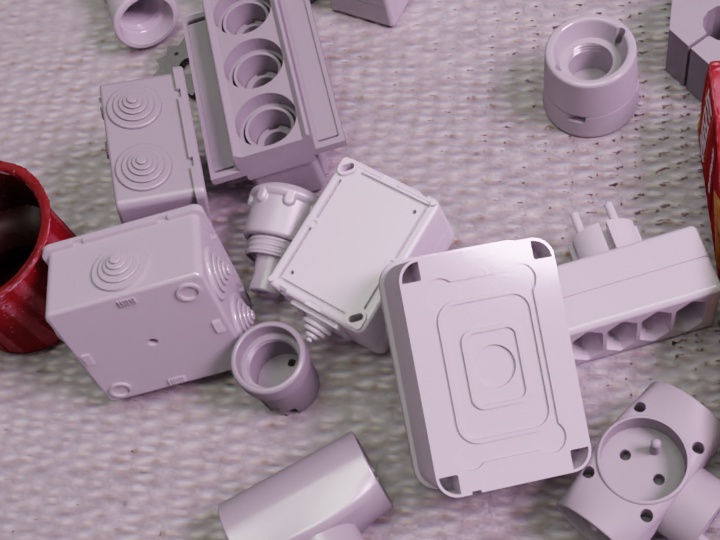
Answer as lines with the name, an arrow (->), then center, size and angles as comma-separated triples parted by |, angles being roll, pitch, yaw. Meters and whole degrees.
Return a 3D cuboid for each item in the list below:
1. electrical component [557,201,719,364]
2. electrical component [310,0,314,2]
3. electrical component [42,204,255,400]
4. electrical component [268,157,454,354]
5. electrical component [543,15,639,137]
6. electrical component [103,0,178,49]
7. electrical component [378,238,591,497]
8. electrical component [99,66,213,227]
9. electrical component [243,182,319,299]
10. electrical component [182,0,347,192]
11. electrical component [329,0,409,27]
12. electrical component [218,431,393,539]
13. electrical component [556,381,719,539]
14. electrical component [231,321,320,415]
electrical component -> 0.132, -0.001, 0.558 | 0.083, 0.047, 0.075 | -17, 62, 4
electrical component -> -0.062, -0.215, 0.710 | 0.099, 0.064, 0.099 | -1, 77, 6
electrical component -> -0.111, 0.021, 0.573 | 0.100, 0.099, 0.048 | -15, 49, 5
electrical component -> 0.000, 0.000, 0.583 | 0.062, 0.061, 0.096 | 28, 81, 22
electrical component -> 0.131, -0.111, 0.612 | 0.055, 0.047, 0.055 | -5, 64, 10
electrical component -> -0.153, -0.184, 0.715 | 0.044, 0.044, 0.065 | -31, 57, -4
electrical component -> 0.058, 0.045, 0.517 | 0.078, 0.057, 0.113 | -10, 89, -9
electrical component -> -0.113, -0.052, 0.609 | 0.048, 0.099, 0.099 | -11, 62, -7
electrical component -> -0.046, -0.015, 0.607 | 0.048, 0.048, 0.062 | 11, 74, 17
electrical component -> -0.056, -0.106, 0.642 | 0.079, 0.063, 0.121 | -16, 62, 4
electrical component -> 0.009, -0.204, 0.668 | 0.047, 0.076, 0.065 | 21, 71, 21
electrical component -> -0.019, 0.132, 0.529 | 0.077, 0.043, 0.079 | -29, 62, -2
electrical component -> 0.147, 0.105, 0.505 | 0.079, 0.044, 0.077 | 36, 77, 24
electrical component -> -0.043, 0.054, 0.571 | 0.040, 0.046, 0.040 | -5, 64, 10
